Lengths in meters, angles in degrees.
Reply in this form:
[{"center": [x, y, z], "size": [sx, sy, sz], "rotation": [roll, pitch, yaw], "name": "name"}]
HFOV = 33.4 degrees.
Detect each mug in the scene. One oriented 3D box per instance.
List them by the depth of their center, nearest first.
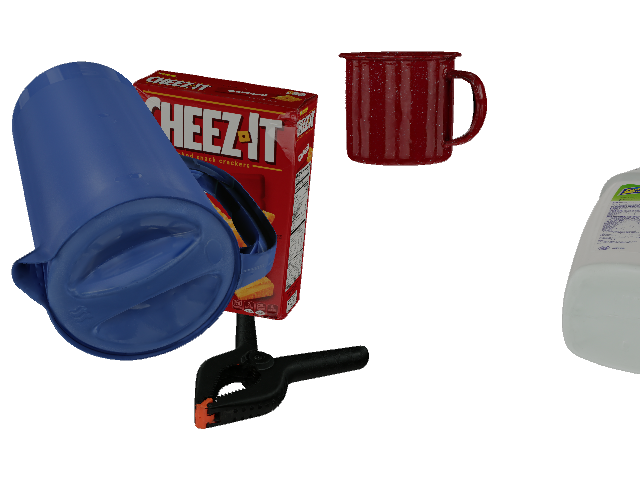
[{"center": [0.071, -0.101, 0.808], "size": [0.117, 0.081, 0.093], "rotation": [6, 13, 29], "name": "mug"}]

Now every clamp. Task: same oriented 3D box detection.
[{"center": [-0.054, 0.136, 1.107], "size": [0.165, 0.036, 0.209], "rotation": [15, 29, 19], "name": "clamp"}]

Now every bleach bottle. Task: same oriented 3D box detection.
[{"center": [0.222, 0.002, 0.685], "size": [0.103, 0.068, 0.250], "rotation": [9, 23, 19], "name": "bleach bottle"}]

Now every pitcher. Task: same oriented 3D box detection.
[{"center": [-0.146, -0.035, 0.793], "size": [0.149, 0.145, 0.243], "rotation": [46, 7, -41], "name": "pitcher"}]

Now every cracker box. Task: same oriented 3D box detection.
[{"center": [-0.097, -0.041, 1.017], "size": [0.164, 0.214, 0.072], "rotation": [10, 22, 12], "name": "cracker box"}]
